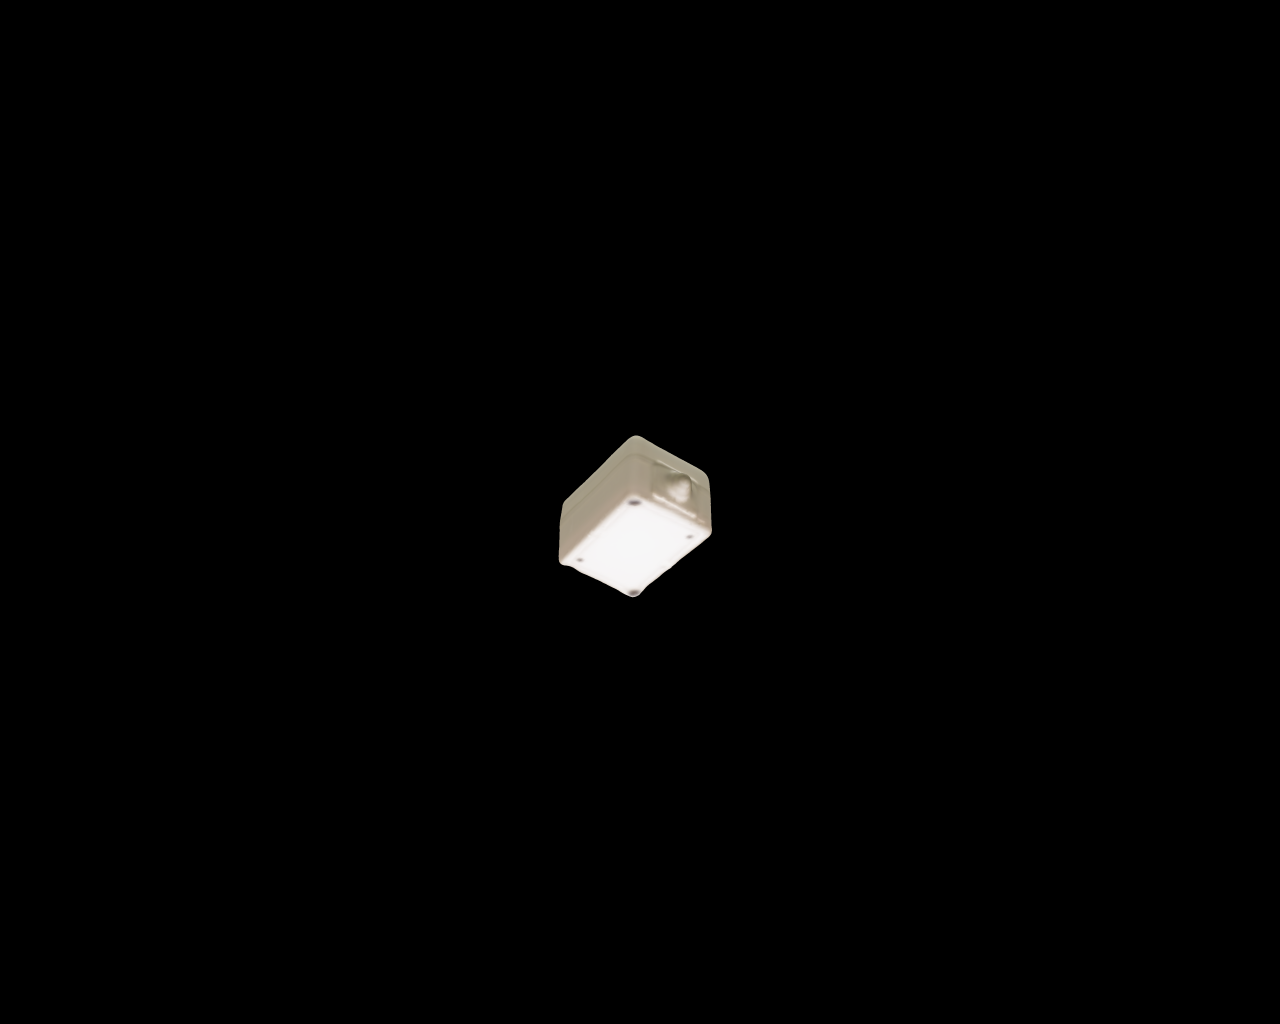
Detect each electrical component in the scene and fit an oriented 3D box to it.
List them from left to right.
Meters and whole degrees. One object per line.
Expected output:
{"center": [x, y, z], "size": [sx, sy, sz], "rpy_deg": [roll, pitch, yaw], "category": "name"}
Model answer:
{"center": [0.001, -0.003, 0.650], "size": [0.062, 0.061, 0.096], "rpy_deg": [27, -49, -26], "category": "electrical component"}
